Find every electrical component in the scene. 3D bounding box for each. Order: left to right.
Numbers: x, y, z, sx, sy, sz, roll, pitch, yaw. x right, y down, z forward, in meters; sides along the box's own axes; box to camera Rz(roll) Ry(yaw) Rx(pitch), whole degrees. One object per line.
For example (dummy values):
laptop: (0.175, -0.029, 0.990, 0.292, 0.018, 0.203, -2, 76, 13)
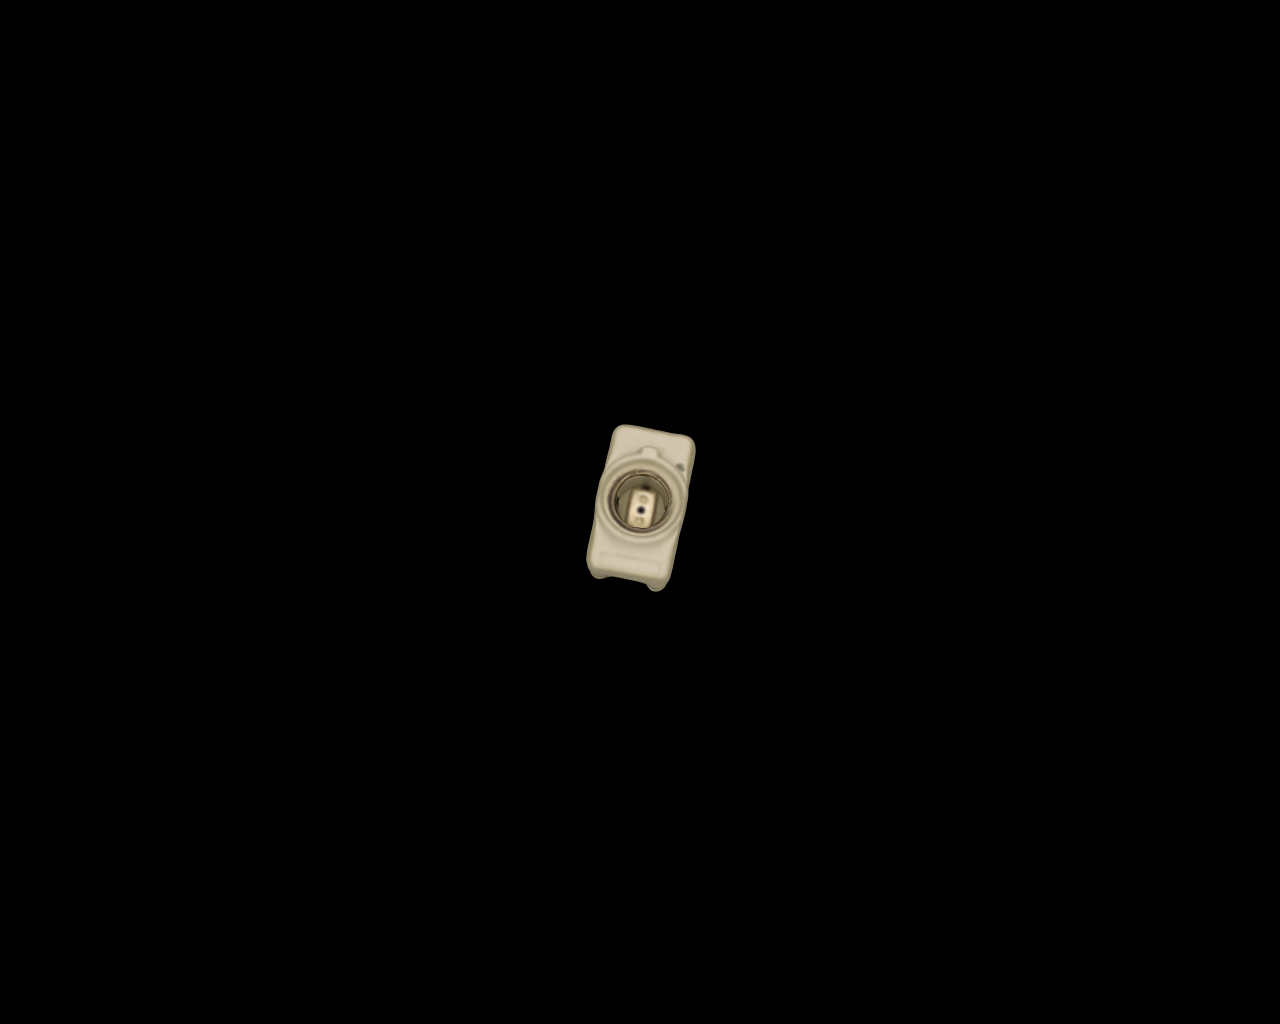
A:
electrical component: (0.001, -0.003, 0.650, 0.050, 0.089, 0.055, 11, -11, 2)
